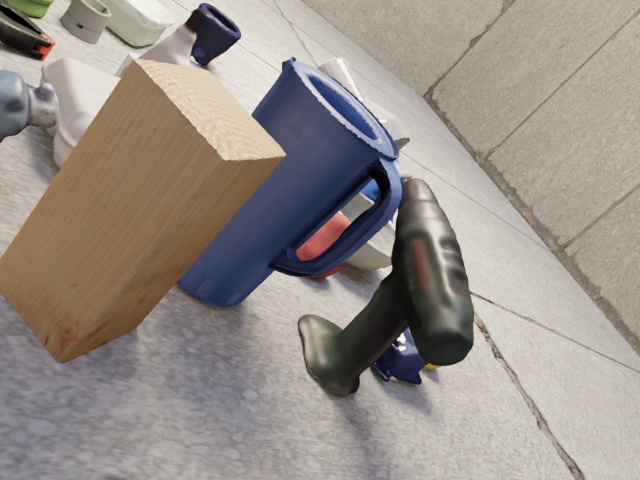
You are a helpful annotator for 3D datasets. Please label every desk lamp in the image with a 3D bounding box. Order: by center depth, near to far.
[{"bbox_3d":[0.006,-0.162,0.896,0.203,0.213,0.118,49,23,12],"label":"desk lamp"}]

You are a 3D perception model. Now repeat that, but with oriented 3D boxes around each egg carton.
[{"bbox_3d":[-0.238,-0.127,0.611,0.108,0.069,0.150,16,35,-49],"label":"egg carton"}]

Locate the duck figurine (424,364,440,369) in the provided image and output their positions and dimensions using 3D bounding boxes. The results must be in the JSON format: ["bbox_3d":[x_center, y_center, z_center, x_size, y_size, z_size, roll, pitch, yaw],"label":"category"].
[{"bbox_3d":[0.161,0.125,0.823,0.078,0.086,0.104,15,36,-50],"label":"duck figurine"}]

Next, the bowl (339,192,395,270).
[{"bbox_3d":[0.051,-0.010,0.887,0.168,0.074,0.167,36,24,-18],"label":"bowl"}]

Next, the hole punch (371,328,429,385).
[{"bbox_3d":[0.112,0.122,0.739,0.101,0.091,0.108,25,29,-39],"label":"hole punch"}]

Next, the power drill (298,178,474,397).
[{"bbox_3d":[0.072,0.061,0.624,0.076,0.208,0.229,29,27,-32],"label":"power drill"}]

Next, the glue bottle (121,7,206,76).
[{"bbox_3d":[-0.191,-0.210,0.700,0.078,0.173,0.037,52,24,19],"label":"glue bottle"}]

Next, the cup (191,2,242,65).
[{"bbox_3d":[-0.212,-0.373,1.051,0.091,0.095,0.118,49,23,13],"label":"cup"}]

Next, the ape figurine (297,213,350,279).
[{"bbox_3d":[0.007,0.003,0.769,0.077,0.092,0.076,48,23,10],"label":"ape figurine"}]

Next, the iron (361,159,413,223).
[{"bbox_3d":[0.083,-0.137,1.077,0.119,0.141,0.257,26,29,-37],"label":"iron"}]

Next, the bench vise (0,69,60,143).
[{"bbox_3d":[-0.278,-0.152,0.390,0.121,0.219,0.208,52,24,19],"label":"bench vise"}]
